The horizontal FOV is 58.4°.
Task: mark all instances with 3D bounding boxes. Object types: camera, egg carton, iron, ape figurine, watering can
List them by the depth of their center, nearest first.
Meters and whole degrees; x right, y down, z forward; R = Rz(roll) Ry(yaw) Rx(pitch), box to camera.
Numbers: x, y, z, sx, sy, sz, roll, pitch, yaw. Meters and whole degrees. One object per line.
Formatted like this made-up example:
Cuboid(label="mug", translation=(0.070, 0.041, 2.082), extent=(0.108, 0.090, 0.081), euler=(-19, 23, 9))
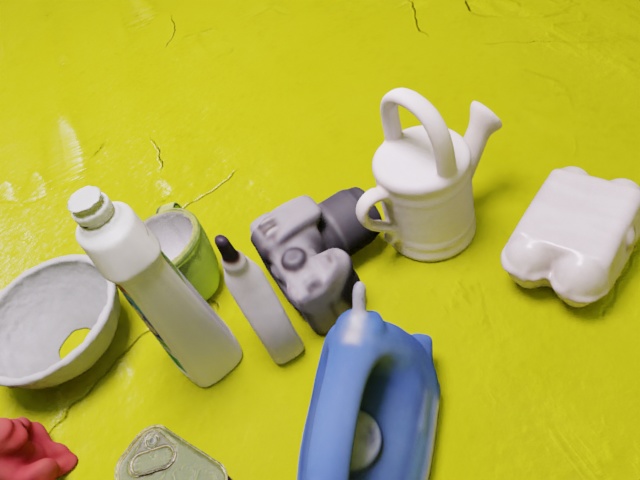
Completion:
Cuboid(label="iron", translation=(0.023, 0.166, 0.451), extent=(0.118, 0.142, 0.258), euler=(1, 52, 19))
Cuboid(label="ape figurine", translation=(-0.295, 0.203, 0.555), extent=(0.076, 0.092, 0.077), euler=(-24, 48, -3))
Cuboid(label="egg carton", translation=(0.255, -0.006, 0.570), extent=(0.107, 0.069, 0.150), euler=(22, 60, 31))
Cuboid(label="watering can", translation=(0.110, -0.079, 0.594), extent=(0.100, 0.194, 0.173), euler=(22, 61, 32))
Cuboid(label="camera", translation=(0.006, 0.002, 0.622), extent=(0.137, 0.101, 0.142), euler=(-32, 49, -10))

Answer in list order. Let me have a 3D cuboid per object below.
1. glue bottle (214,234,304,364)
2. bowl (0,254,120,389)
Cuboid(label="glue bottle", translation=(-0.065, 0.051, 0.555), extent=(0.037, 0.173, 0.078), euler=(-32, 49, -10))
Cuboid(label="bowl", translation=(-0.294, 0.102, 0.652), extent=(0.167, 0.075, 0.167), euler=(-9, 49, 11))
